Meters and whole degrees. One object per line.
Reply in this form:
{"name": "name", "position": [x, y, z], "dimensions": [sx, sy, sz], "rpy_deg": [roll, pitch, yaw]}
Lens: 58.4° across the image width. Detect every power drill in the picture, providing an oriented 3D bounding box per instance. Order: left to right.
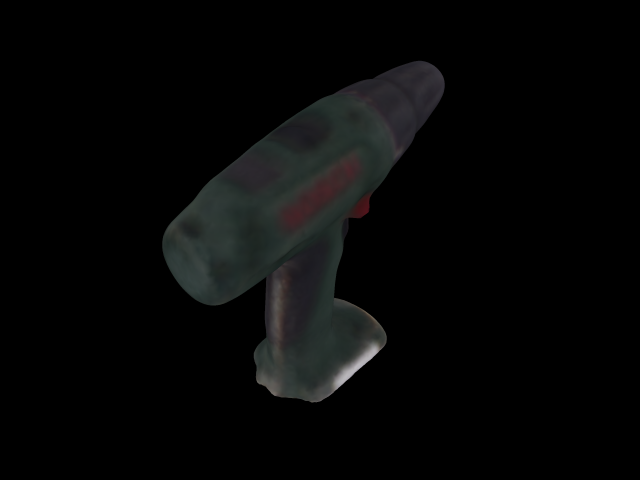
{"name": "power drill", "position": [0.004, 0.001, 0.400], "dimensions": [0.075, 0.208, 0.230], "rpy_deg": [27, 44, 33]}
